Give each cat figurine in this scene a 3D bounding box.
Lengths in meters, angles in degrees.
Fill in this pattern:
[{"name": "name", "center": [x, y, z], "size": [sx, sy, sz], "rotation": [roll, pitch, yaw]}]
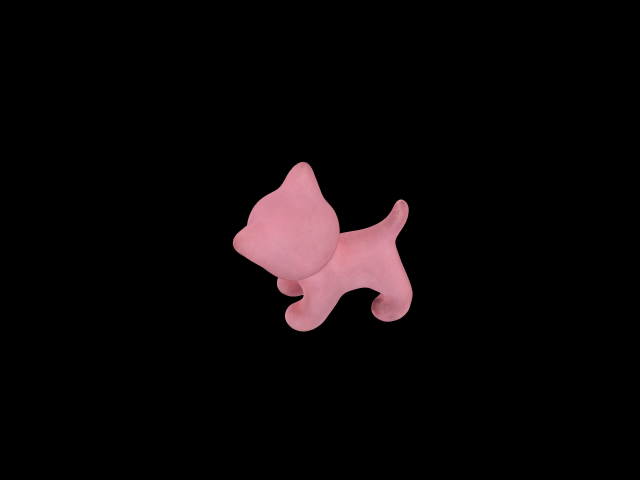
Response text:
[{"name": "cat figurine", "center": [0.004, 0.001, 0.400], "size": [0.128, 0.118, 0.067], "rotation": [-8, 39, -10]}]
